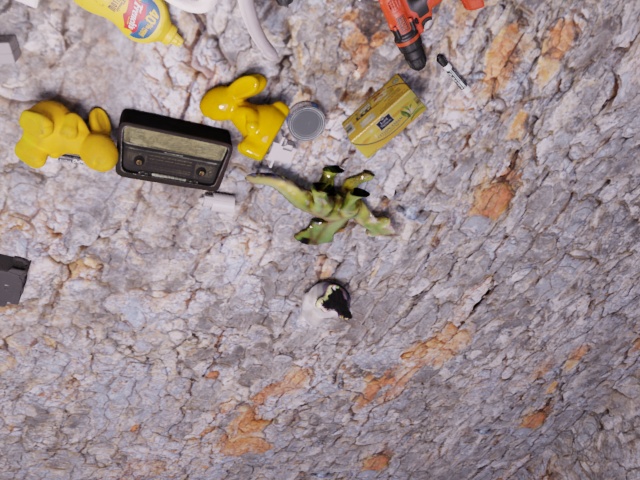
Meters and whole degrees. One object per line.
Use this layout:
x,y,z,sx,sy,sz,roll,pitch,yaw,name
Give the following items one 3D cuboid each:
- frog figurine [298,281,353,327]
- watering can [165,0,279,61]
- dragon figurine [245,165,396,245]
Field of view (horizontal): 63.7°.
0.008,0.184,1.471,0.137,0.124,0.157,6,162,-28,frog figurine
-0.176,-0.476,0.865,0.346,0.106,0.220,32,122,-11,watering can
0.004,-0.064,1.265,0.410,0.125,0.237,4,134,-16,dragon figurine
